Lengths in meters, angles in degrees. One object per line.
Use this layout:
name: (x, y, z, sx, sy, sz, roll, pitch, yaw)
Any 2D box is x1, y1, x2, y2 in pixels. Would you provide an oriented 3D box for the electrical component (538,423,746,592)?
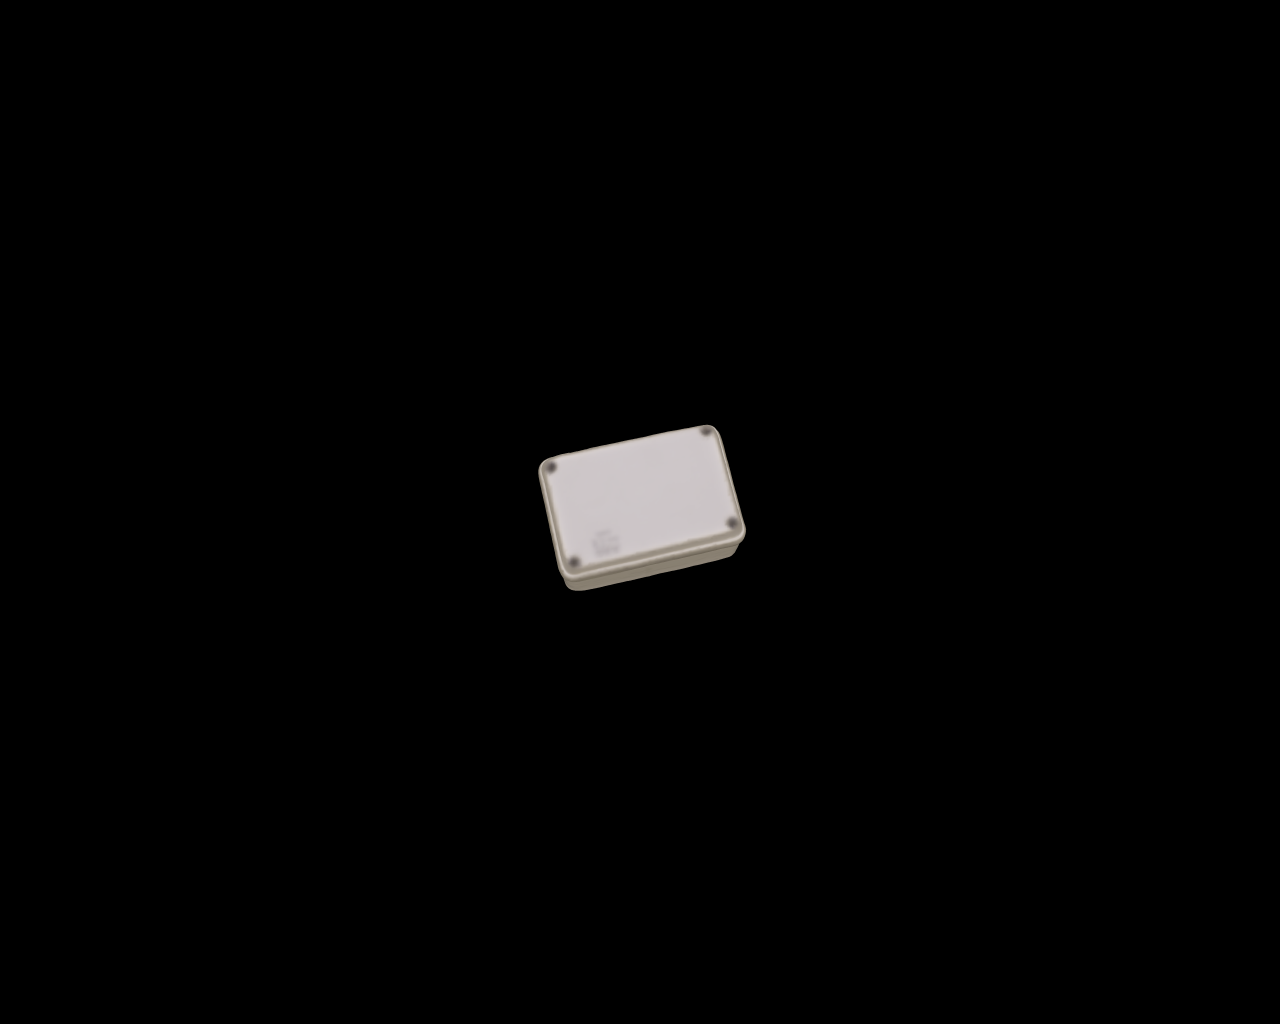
electrical component: (0.001, -0.003, 0.650, 0.113, 0.078, 0.057, -13, -15, -4)
